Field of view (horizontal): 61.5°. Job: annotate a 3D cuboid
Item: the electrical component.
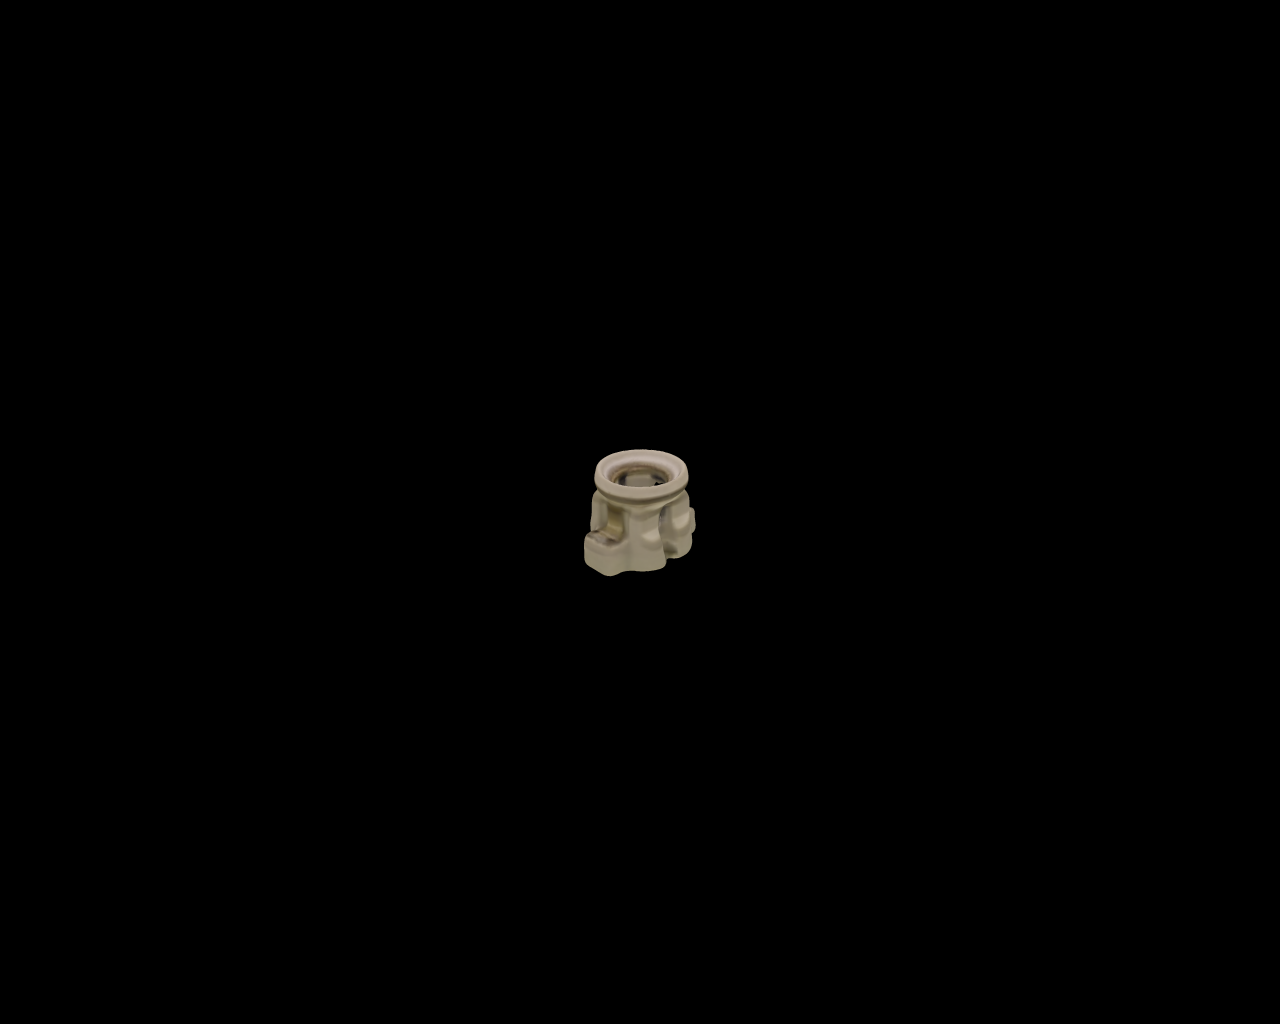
[{"bbox_3d":[0.001,-0.003,0.650,0.078,0.056,0.058,-25,37,-38],"label":"electrical component"}]
